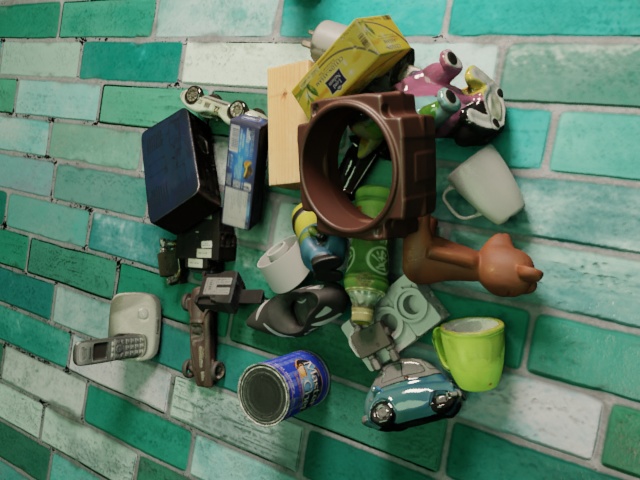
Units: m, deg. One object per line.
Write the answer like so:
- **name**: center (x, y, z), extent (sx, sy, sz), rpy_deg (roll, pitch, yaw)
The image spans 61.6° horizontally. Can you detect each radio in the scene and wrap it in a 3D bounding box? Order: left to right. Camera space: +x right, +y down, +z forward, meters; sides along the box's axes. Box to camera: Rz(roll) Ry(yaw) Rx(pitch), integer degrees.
- **radio**: center (-0.275, -0.139, 1.057), extent (0.131, 0.073, 0.230), rpy_deg (-27, 60, 19)

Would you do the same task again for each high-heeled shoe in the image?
- **high-heeled shoe**: center (-0.056, 0.126, 0.925), extent (0.249, 0.145, 0.086), rpy_deg (-20, 78, 25)

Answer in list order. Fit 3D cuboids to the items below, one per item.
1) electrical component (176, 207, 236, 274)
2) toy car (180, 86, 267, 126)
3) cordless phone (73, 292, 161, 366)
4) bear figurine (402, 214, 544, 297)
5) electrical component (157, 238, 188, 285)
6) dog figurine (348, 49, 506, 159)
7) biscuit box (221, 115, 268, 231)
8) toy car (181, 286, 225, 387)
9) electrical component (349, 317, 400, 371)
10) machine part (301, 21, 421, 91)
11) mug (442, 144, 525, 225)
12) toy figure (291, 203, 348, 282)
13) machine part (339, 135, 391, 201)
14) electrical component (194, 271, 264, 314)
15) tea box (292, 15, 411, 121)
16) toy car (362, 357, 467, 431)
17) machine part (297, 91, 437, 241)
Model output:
- **electrical component**: center (-0.228, 0.000, 1.072), extent (0.115, 0.058, 0.134), rpy_deg (4, 90, 31)
- **toy car**: center (-0.186, -0.251, 1.047), extent (0.202, 0.073, 0.056), rpy_deg (24, 99, 27)
- **cordless phone**: center (-0.420, 0.180, 1.099), extent (0.089, 0.184, 0.146), rpy_deg (4, 91, 33)
- **bear figurine**: center (0.223, 0.015, 0.795), extent (0.196, 0.120, 0.132), rpy_deg (1, 74, 20)
- **electrical component**: center (-0.310, 0.044, 1.121), extent (0.078, 0.045, 0.102), rpy_deg (-5, 86, 27)
- **dog figurine**: center (0.151, -0.190, 0.841), extent (0.219, 0.191, 0.108), rpy_deg (-19, 59, 50)
- **biscuit box**: center (-0.135, -0.123, 0.982), extent (0.059, 0.063, 0.202), rpy_deg (15, 115, 11)
- **toy car**: center (-0.237, 0.194, 1.075), extent (0.089, 0.053, 0.202), rpy_deg (-1, 87, 25)
- **electrical component**: center (0.084, 0.155, 0.846), extent (0.063, 0.021, 0.094), rpy_deg (-34, 72, 23)
- **machine part**: center (0.070, -0.312, 0.909), extent (0.243, 0.079, 0.079), rpy_deg (28, 102, 27)
- **mug**: center (0.246, -0.070, 0.806), extent (0.109, 0.081, 0.107), rpy_deg (-41, 80, 16)
- **toy figure**: center (-0.002, -0.006, 0.891), extent (0.089, 0.180, 0.082), rpy_deg (15, 124, -13)
- **machine part**: center (0.069, -0.133, 0.923), extent (0.084, 0.039, 0.139), rpy_deg (36, 96, 19)
- **electrical component**: center (-0.171, 0.101, 1.022), extent (0.119, 0.047, 0.075), rpy_deg (2, 55, 15)
- **tea box**: center (0.045, -0.262, 0.833), extent (0.068, 0.098, 0.169), rpy_deg (56, 137, 3)
- **toy car**: center (0.139, 0.237, 0.844), extent (0.162, 0.109, 0.103), rpy_deg (-23, 61, 17)
- **machine part**: center (0.061, -0.104, 0.768), extent (0.202, 0.087, 0.200), rpy_deg (9, 107, 46)
